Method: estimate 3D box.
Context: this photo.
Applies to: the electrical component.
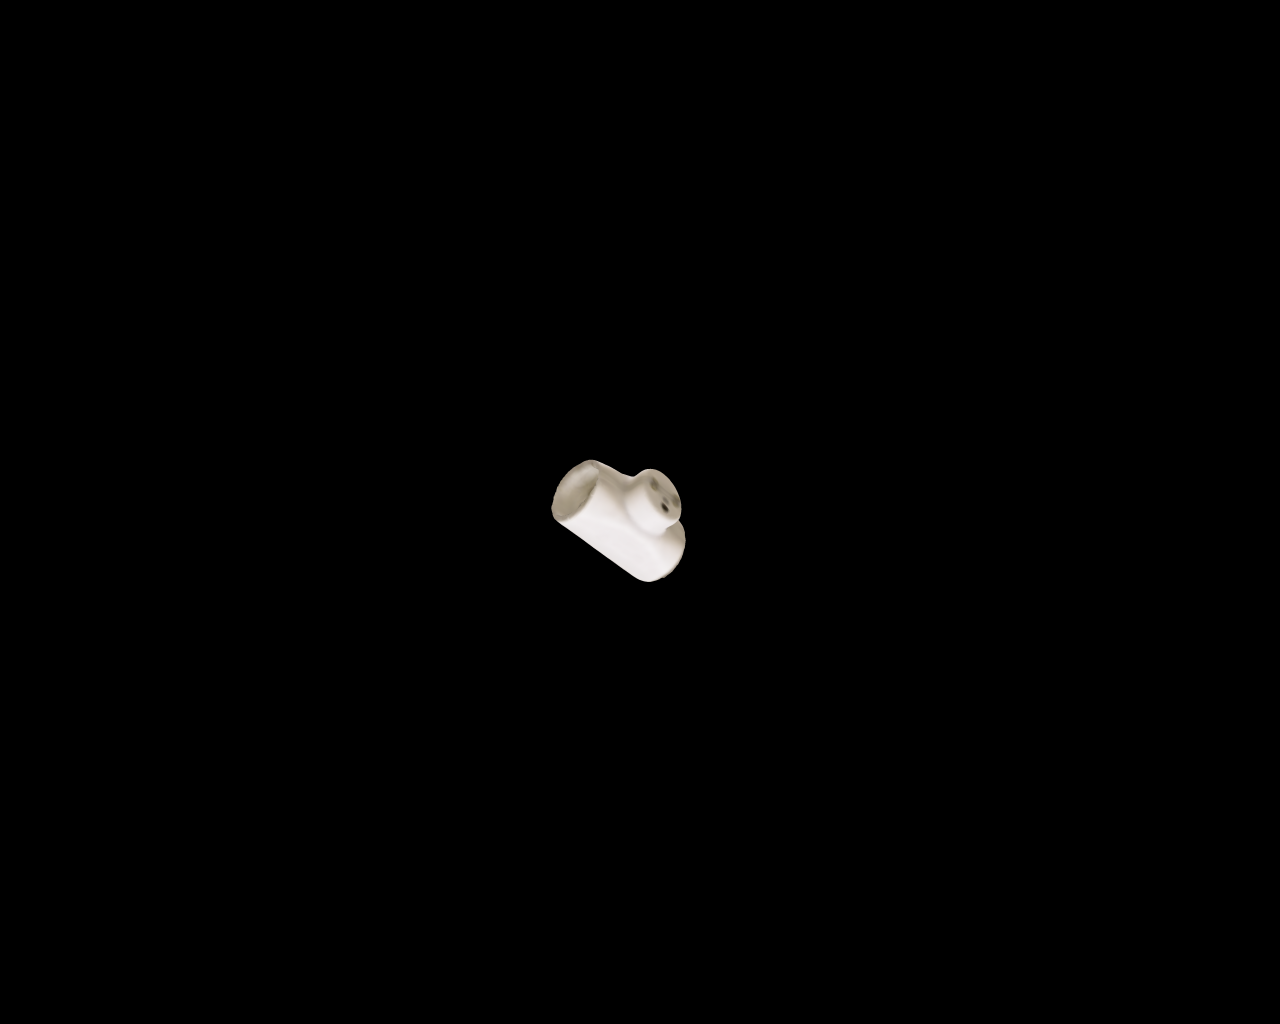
[{"bbox_3d":[0.001,-0.003,0.650,0.079,0.044,0.077,-33,-54,29],"label":"electrical component"}]
